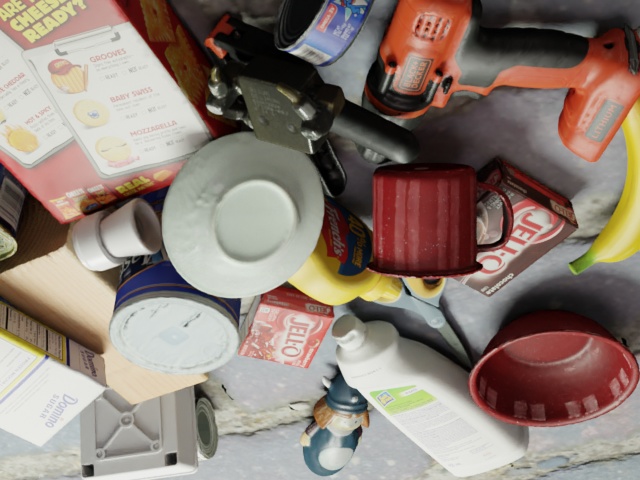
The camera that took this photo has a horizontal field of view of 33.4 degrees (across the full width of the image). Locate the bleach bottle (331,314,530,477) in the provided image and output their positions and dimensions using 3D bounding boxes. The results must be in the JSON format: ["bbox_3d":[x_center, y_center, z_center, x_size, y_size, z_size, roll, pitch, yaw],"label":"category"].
[{"bbox_3d":[0.104,0.149,1.071,0.103,0.068,0.250,-27,129,27],"label":"bleach bottle"}]

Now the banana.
[{"bbox_3d":[0.254,-0.045,0.858,0.069,0.037,0.198,-19,137,-21],"label":"banana"}]

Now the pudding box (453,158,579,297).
[{"bbox_3d":[0.148,-0.009,0.911,0.090,0.039,0.114,27,132,-25],"label":"pudding box"}]

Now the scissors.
[{"bbox_3d":[0.090,0.071,1.018,0.096,0.016,0.202,-6,137,10],"label":"scissors"}]

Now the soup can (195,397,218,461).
[{"bbox_3d":[-0.167,0.207,1.136,0.102,0.068,0.068,-11,136,13],"label":"soup can"}]

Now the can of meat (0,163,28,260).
[{"bbox_3d":[-0.290,-0.022,0.874,0.102,0.084,0.057,-21,133,23],"label":"can of meat"}]

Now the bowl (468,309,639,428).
[{"bbox_3d":[0.223,0.116,1.035,0.162,0.055,0.162,1,138,1],"label":"bowl"}]

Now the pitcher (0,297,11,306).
[{"bbox_3d":[-0.386,0.056,0.942,0.145,0.149,0.242,-48,129,1],"label":"pitcher"}]

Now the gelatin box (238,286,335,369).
[{"bbox_3d":[-0.033,0.083,1.024,0.073,0.030,0.089,13,137,-13],"label":"gelatin box"}]

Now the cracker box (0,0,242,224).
[{"bbox_3d":[-0.178,-0.122,0.771,0.164,0.072,0.213,-18,134,20],"label":"cracker box"}]

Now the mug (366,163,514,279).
[{"bbox_3d":[0.095,-0.018,0.843,0.117,0.093,0.081,0,99,4],"label":"mug"}]

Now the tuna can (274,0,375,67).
[{"bbox_3d":[0.005,-0.160,0.713,0.033,0.086,0.086,22,134,-24],"label":"tuna can"}]

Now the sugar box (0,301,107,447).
[{"bbox_3d":[-0.275,0.100,0.890,0.093,0.048,0.176,-41,128,17],"label":"sugar box"}]

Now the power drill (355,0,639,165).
[{"bbox_3d":[0.127,-0.109,0.786,0.187,0.057,0.185,8,145,-9],"label":"power drill"}]

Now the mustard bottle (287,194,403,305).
[{"bbox_3d":[-0.005,0.001,0.883,0.191,0.096,0.058,32,128,-29],"label":"mustard bottle"}]

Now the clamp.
[{"bbox_3d":[-0.017,-0.096,0.799,0.171,0.039,0.120,39,147,-6],"label":"clamp"}]

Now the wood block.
[{"bbox_3d":[-0.189,0.049,0.947,0.091,0.090,0.206,-20,133,21],"label":"wood block"}]

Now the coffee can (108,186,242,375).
[{"bbox_3d":[-0.113,0.025,0.880,0.103,0.140,0.103,1,138,0],"label":"coffee can"}]
